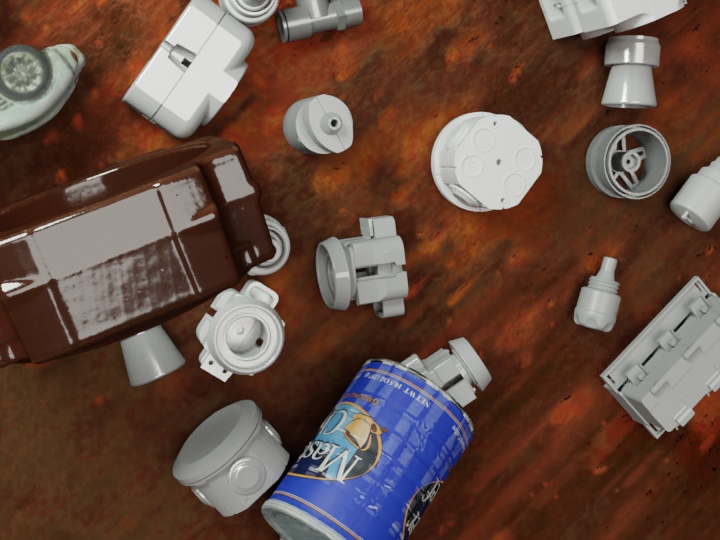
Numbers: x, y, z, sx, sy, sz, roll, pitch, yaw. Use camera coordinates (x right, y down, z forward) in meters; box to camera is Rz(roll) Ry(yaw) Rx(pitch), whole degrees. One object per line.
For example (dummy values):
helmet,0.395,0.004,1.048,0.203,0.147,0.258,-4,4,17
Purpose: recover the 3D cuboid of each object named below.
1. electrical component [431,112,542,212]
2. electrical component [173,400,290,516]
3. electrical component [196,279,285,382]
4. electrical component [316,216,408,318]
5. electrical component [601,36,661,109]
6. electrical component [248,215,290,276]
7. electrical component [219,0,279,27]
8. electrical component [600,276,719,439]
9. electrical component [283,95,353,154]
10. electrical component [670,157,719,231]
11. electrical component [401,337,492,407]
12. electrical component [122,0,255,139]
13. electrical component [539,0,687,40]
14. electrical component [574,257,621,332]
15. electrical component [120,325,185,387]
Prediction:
electrical component,0.101,-0.086,0.857,0.080,0.051,0.080,-2,96,-15
electrical component,-0.097,0.141,0.813,0.080,0.080,0.051,-42,109,-8
electrical component,-0.089,0.048,0.816,0.058,0.057,0.078,33,86,-16
electrical component,0.000,0.000,0.836,0.057,0.058,0.078,-9,98,-17
electrical component,0.224,-0.163,0.887,0.045,0.045,0.055,1,95,-16
electrical component,-0.073,-0.017,0.811,0.048,0.062,0.048,-2,97,-15
electrical component,-0.080,-0.203,0.789,0.043,0.062,0.043,-2,96,-15
electrical component,0.277,0.077,0.917,0.121,0.063,0.078,-45,105,-7
electrical component,-0.029,-0.108,0.804,0.043,0.081,0.043,-2,96,-15
electrical component,0.300,-0.069,0.920,0.040,0.040,0.078,39,85,-16
electrical component,0.073,0.087,0.871,0.055,0.048,0.066,-34,103,-2
electrical component,-0.122,-0.145,0.788,0.059,0.054,0.095,35,86,-16
electrical component,0.246,-0.242,0.853,0.186,0.105,0.060,-25,102,-12
electrical component,0.203,0.020,0.906,0.035,0.035,0.061,16,89,-16
electrical component,-0.164,0.049,0.804,0.044,0.044,0.065,-24,97,-12
